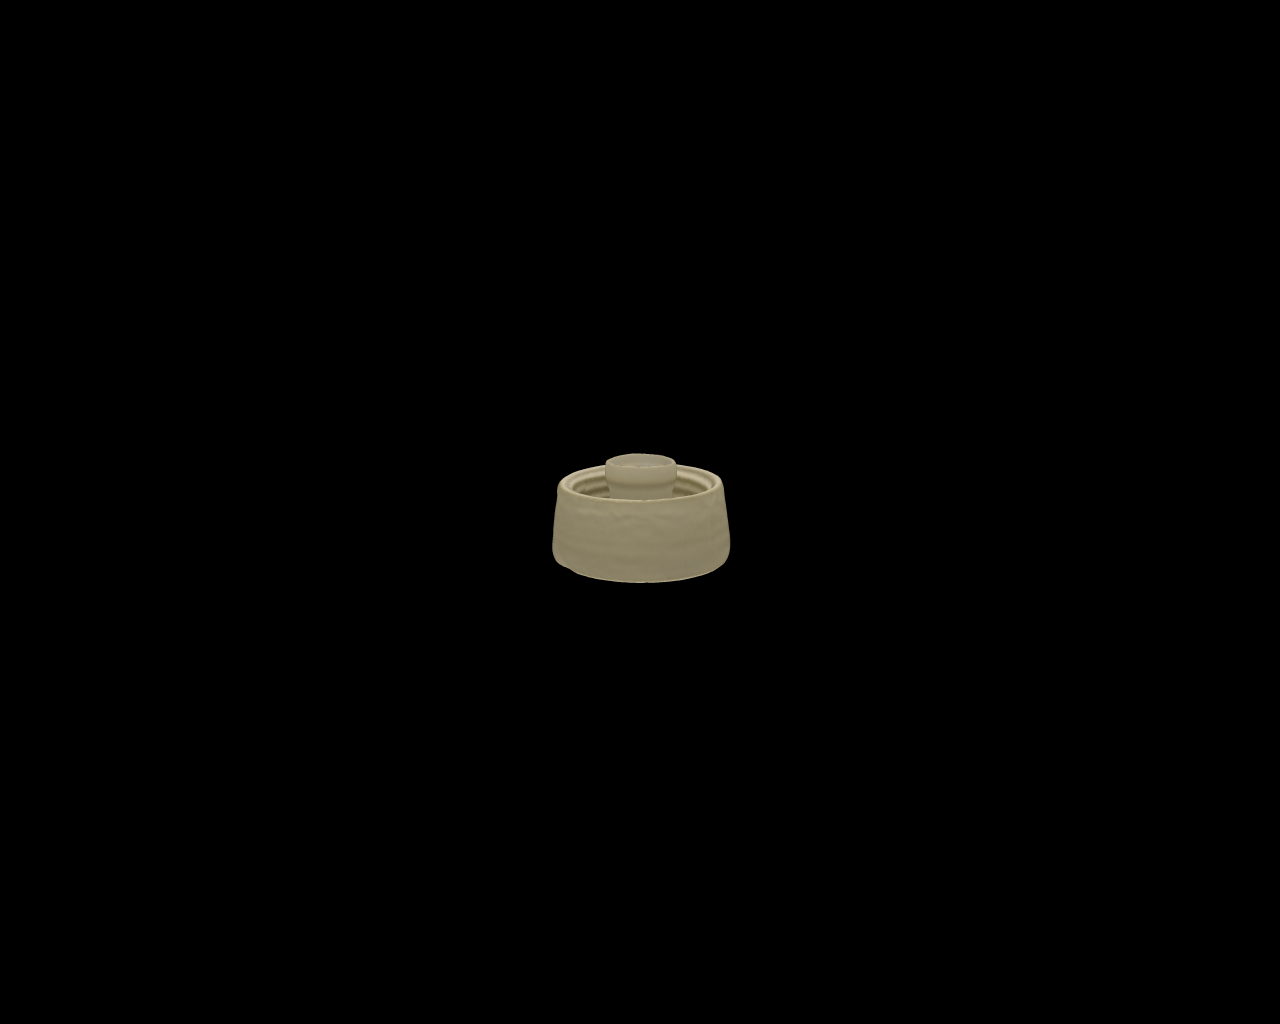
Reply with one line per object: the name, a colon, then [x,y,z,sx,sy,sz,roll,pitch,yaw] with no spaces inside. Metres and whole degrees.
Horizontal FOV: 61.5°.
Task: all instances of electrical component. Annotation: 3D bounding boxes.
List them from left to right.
electrical component: [0.001,-0.003,0.650,0.108,0.060,0.108,0,16,0]
